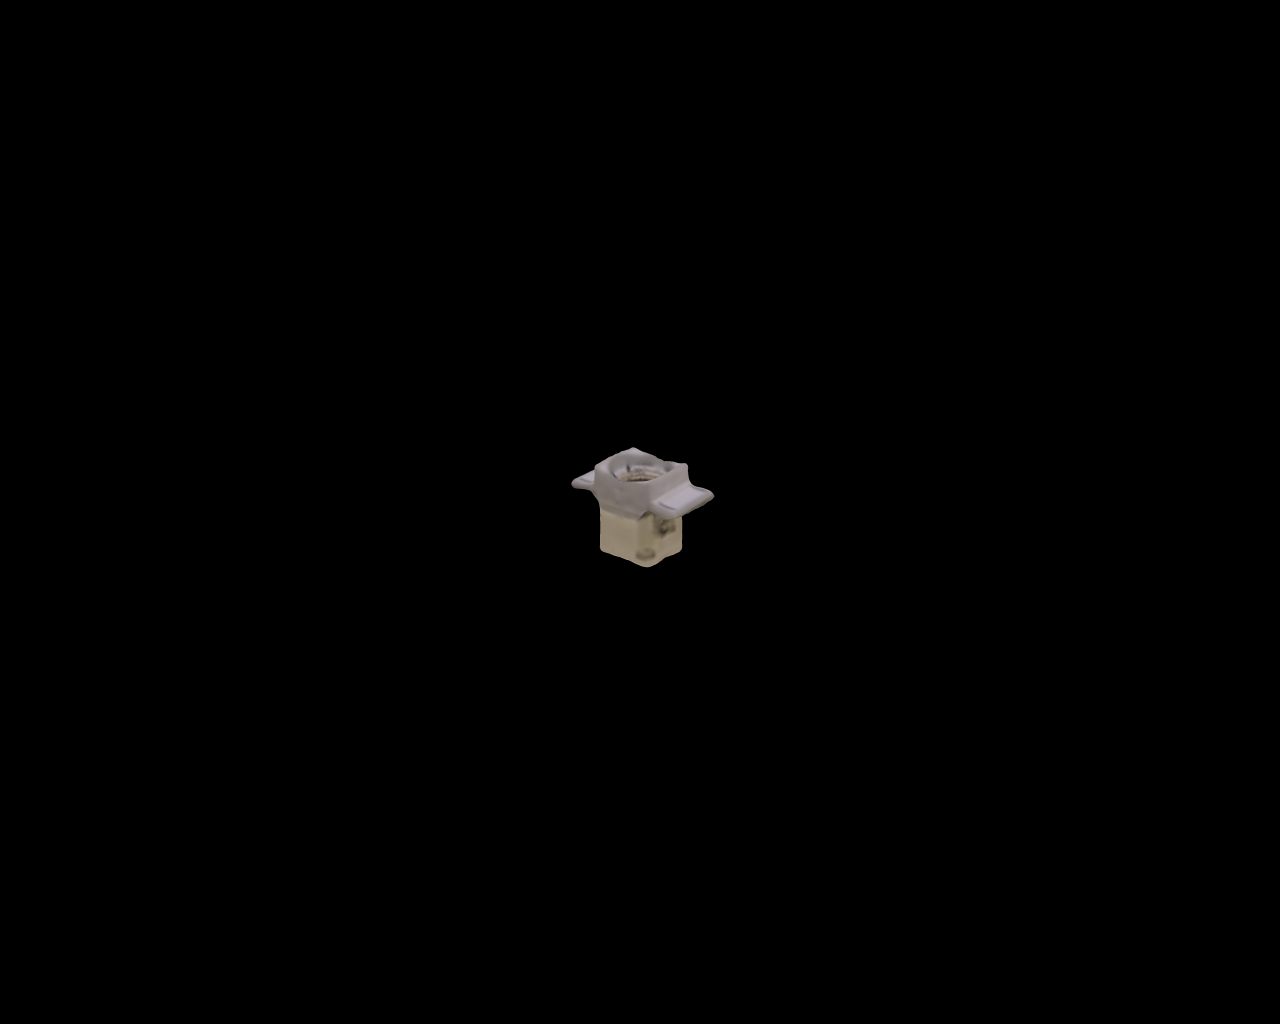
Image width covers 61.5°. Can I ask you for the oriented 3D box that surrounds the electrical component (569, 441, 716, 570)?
[{"bbox_3d":[0.001,-0.003,0.650,0.081,0.063,0.042,20,32,36],"label":"electrical component"}]
